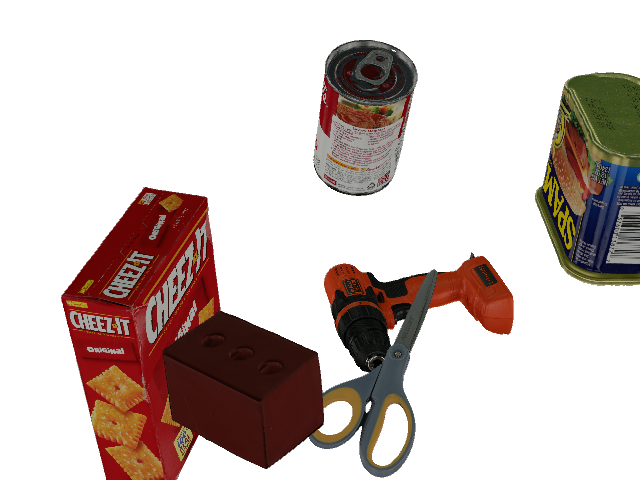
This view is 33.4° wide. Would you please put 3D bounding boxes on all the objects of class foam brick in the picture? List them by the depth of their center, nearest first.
[{"bbox_3d":[-0.044,0.085,0.615,0.078,0.051,0.052,19,36,33],"label":"foam brick"}]

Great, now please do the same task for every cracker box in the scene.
[{"bbox_3d":[-0.143,0.087,0.939,0.072,0.214,0.164,8,37,14],"label":"cracker box"}]

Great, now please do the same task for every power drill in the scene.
[{"bbox_3d":[0.106,0.074,1.138,0.187,0.057,0.184,-5,29,-9],"label":"power drill"}]

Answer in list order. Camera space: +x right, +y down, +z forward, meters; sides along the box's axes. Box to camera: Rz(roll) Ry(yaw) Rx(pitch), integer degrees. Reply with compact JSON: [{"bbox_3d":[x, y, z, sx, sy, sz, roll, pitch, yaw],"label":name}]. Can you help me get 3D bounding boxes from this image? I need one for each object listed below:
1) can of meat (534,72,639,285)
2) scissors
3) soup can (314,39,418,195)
[{"bbox_3d":[0.166,-0.038,0.615,0.057,0.084,0.102,1,36,-4],"label":"can of meat"},{"bbox_3d":[0.044,0.102,0.884,0.096,0.201,0.016,2,-39,8],"label":"scissors"},{"bbox_3d":[0.032,-0.091,0.809,0.068,0.068,0.102,0,-39,-7],"label":"soup can"}]
